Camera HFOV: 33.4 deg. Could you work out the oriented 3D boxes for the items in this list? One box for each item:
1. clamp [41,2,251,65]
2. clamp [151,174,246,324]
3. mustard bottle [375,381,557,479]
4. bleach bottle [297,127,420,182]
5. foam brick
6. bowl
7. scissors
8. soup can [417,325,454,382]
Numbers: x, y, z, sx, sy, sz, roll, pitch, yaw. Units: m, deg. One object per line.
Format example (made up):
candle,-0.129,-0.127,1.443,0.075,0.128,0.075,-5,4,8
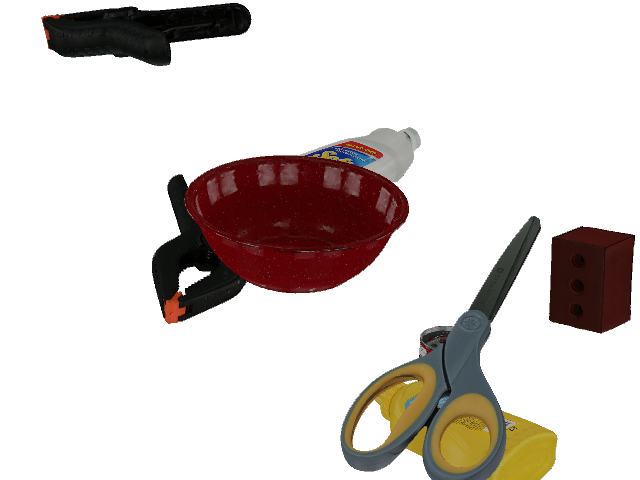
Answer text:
clamp,-0.142,-0.166,0.841,0.172,0.039,0.120,14,24,36
clamp,-0.117,0.006,1.069,0.165,0.036,0.209,19,39,15
mustard bottle,0.125,0.180,1.031,0.096,0.058,0.192,-16,25,-39
bleach bottle,0.015,-0.078,1.271,0.250,0.068,0.103,-30,45,-30
foam brick,0.230,0.033,0.908,0.053,0.078,0.051,12,21,42
bowl,-0.018,-0.007,0.777,0.162,0.055,0.162,2,26,-1
scissors,0.096,0.063,0.597,0.201,0.016,0.096,-40,48,-23
soup can,0.148,0.160,1.255,0.068,0.102,0.068,1,21,-1
